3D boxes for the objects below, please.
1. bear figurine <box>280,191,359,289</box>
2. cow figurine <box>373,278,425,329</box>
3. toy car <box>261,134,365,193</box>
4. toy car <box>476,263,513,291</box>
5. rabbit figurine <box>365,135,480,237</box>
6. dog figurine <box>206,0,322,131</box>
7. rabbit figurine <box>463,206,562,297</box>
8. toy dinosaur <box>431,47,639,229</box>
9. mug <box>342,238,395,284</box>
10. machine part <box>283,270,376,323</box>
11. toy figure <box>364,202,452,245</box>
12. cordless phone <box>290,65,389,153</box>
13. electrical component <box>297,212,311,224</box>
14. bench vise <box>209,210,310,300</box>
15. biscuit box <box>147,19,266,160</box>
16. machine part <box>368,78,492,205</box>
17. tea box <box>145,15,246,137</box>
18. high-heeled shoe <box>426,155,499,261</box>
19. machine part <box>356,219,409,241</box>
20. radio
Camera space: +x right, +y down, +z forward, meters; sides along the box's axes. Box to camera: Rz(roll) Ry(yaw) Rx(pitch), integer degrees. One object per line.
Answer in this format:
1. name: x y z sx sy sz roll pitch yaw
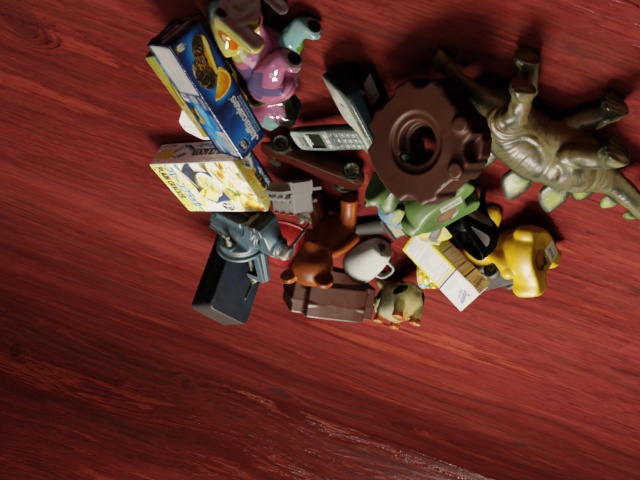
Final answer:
1. bear figurine: -0.001 0.001 1.058 0.120 0.196 0.131 7 122 25
2. cow figurine: 0.177 0.140 1.257 0.085 0.127 0.195 25 162 -11
3. toy car: -0.012 -0.145 0.998 0.202 0.053 0.089 22 170 -1
4. toy car: 0.350 0.083 1.162 0.073 0.056 0.202 26 151 -24
5. rabbit figurine: 0.155 -0.097 0.874 0.159 0.170 0.121 -36 153 18
6. dog figurine: -0.101 -0.256 0.820 0.191 0.108 0.219 27 152 -14
7. rabbit figurine: 0.338 0.021 1.016 0.162 0.122 0.173 42 161 -29
8. toy dinosaur: 0.347 -0.126 0.782 0.471 0.105 0.198 33 156 -5
9. mug: 0.121 0.048 1.212 0.109 0.081 0.107 32 140 -10
10. machine part: 0.019 0.126 1.284 0.201 0.087 0.201 10 -174 -13
11. toy figure: 0.176 -0.053 1.015 0.180 0.082 0.089 29 151 -11
12. cordless phone: 0.016 -0.201 0.867 0.184 0.089 0.146 2 146 34
13. electrical component: -0.015 -0.054 1.179 0.063 0.021 0.094 24 149 -8
14. bench vise: -0.144 0.022 1.219 0.224 0.129 0.240 16 139 17
15. biscuit box: -0.155 -0.209 0.768 0.059 0.063 0.202 22 154 39
16. machine part: 0.145 -0.136 0.750 0.056 0.179 0.179 -12 175 -43
17. tea box: -0.190 -0.260 0.870 0.068 0.098 0.169 1 147 30
18. high-heeled shoe: 0.194 -0.058 0.930 0.249 0.145 0.086 19 149 -2
19. machine part: 0.122 -0.024 1.136 0.139 0.039 0.084 -8 149 35
20. radio: -0.213 0.087 1.322 0.073 0.229 0.131 -6 146 37
